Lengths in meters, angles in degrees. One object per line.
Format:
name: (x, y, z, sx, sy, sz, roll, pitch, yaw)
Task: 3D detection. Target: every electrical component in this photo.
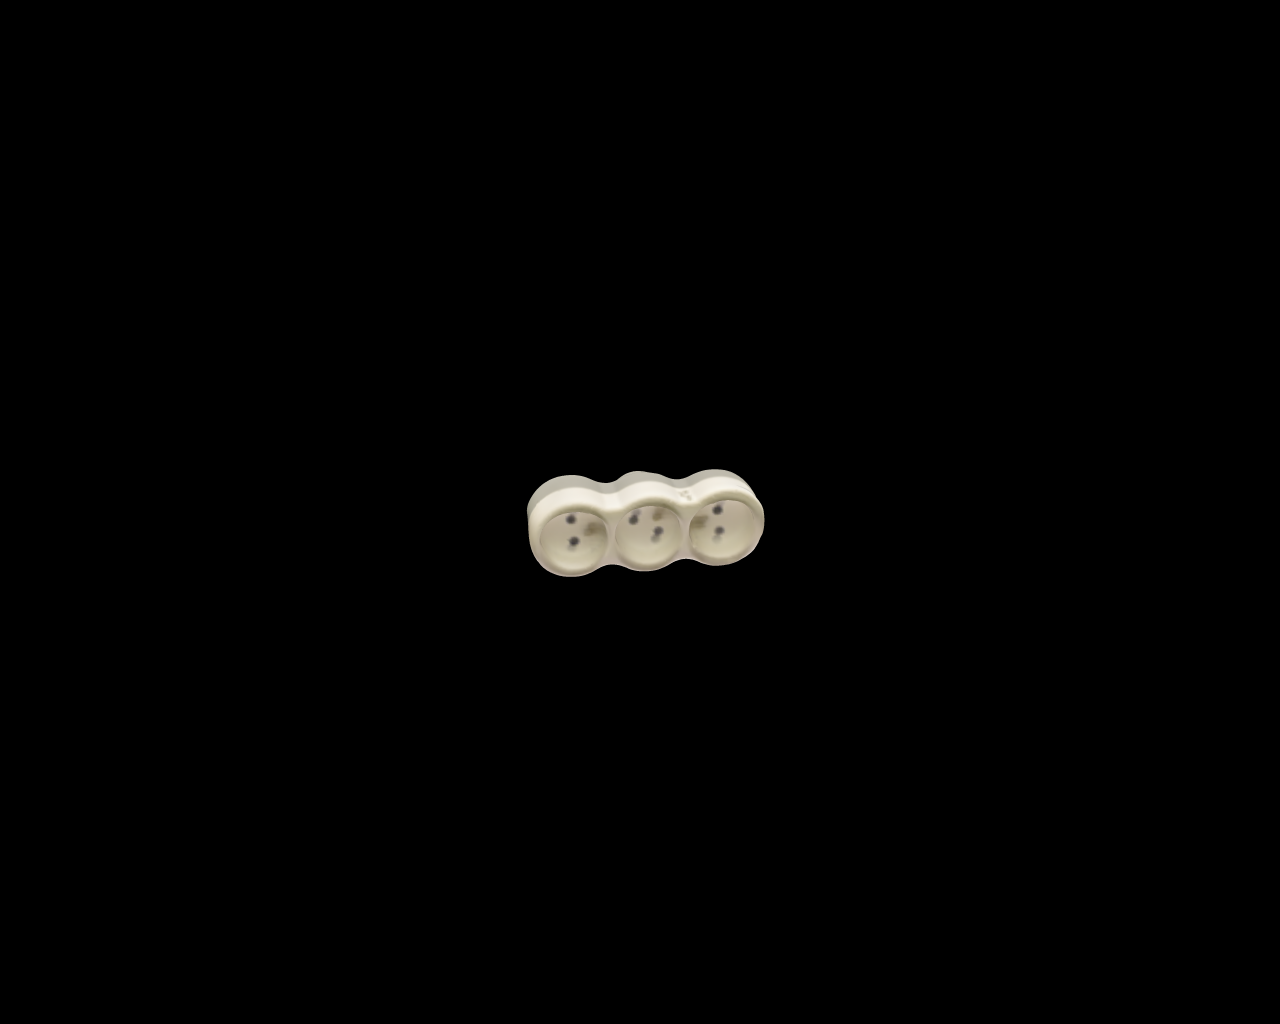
electrical component: (0.001, -0.003, 0.650, 0.138, 0.052, 0.074, -4, 28, -7)
